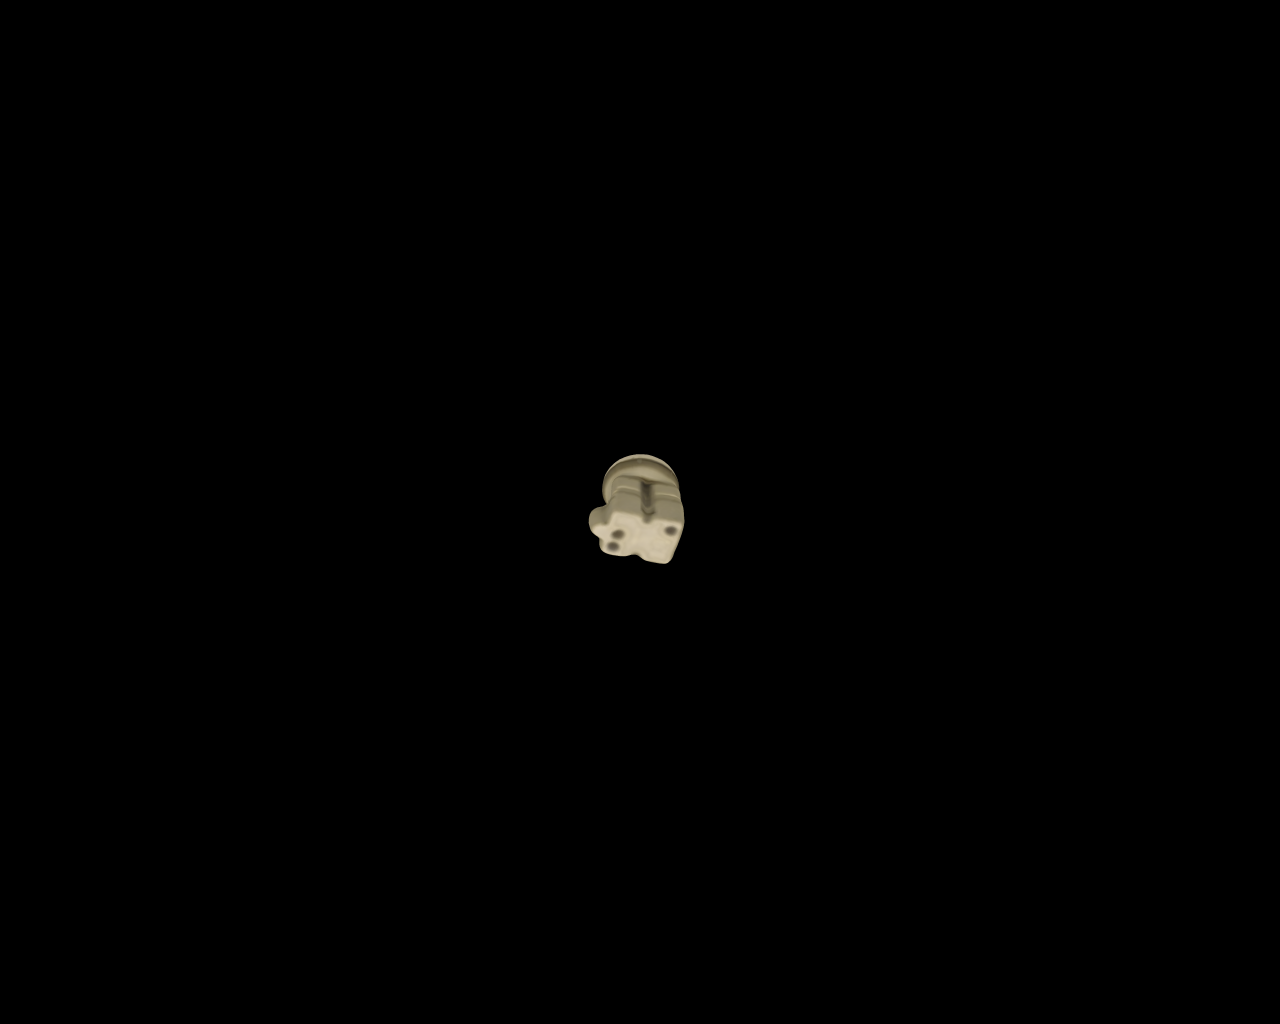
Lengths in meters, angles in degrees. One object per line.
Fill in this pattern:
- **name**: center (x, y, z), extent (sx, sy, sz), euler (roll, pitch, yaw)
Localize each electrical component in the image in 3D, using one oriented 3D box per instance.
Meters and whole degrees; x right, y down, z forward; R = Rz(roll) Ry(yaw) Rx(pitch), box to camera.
- **electrical component**: center (0.001, -0.003, 0.650), extent (0.066, 0.048, 0.055), euler (12, 40, -10)
